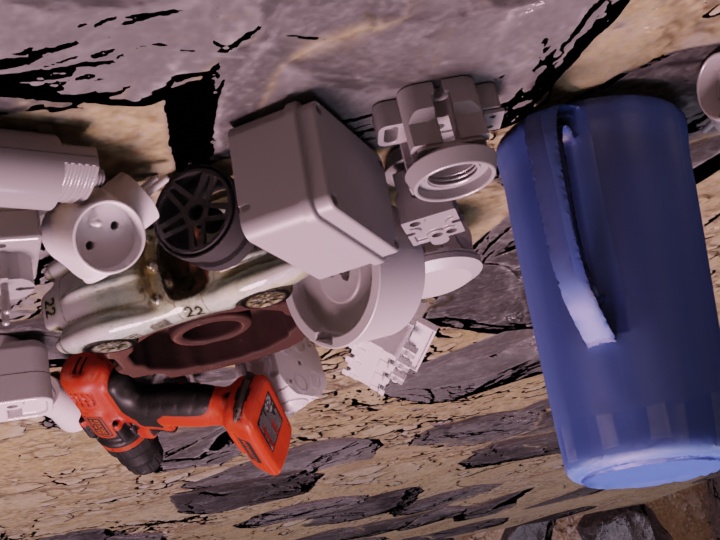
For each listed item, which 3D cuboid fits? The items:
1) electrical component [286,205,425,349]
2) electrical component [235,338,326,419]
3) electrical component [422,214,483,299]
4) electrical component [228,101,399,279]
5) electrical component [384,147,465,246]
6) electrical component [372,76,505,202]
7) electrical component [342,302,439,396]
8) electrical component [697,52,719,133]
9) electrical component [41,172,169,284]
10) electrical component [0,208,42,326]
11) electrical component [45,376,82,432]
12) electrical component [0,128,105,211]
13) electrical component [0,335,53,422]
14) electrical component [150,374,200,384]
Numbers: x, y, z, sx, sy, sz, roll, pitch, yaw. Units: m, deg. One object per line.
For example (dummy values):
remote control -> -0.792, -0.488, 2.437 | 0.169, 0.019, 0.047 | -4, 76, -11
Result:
electrical component -> 0.000, 0.000, 0.771 | 0.060, 0.108, 0.108 | -3, 158, -41
electrical component -> -0.075, 0.098, 1.015 | 0.051, 0.080, 0.080 | -32, 153, 29
electrical component -> 0.052, -0.012, 0.843 | 0.080, 0.051, 0.080 | -11, 159, -4
electrical component -> -0.026, -0.047, 0.667 | 0.057, 0.078, 0.113 | -18, 159, 19
electrical component -> 0.043, -0.053, 0.723 | 0.048, 0.055, 0.066 | -17, 159, 9
electrical component -> 0.052, -0.078, 0.662 | 0.078, 0.057, 0.058 | -11, 159, -5
electrical component -> 0.022, 0.066, 0.993 | 0.079, 0.063, 0.121 | 29, 158, 6
electrical component -> 0.258, -0.113, 0.714 | 0.077, 0.044, 0.079 | -4, 158, -21
electrical component -> -0.151, -0.033, 0.660 | 0.079, 0.044, 0.077 | -42, -157, -20
electrical component -> -0.221, -0.005, 0.661 | 0.047, 0.076, 0.065 | -5, 158, -23
electrical component -> -0.282, 0.123, 1.009 | 0.044, 0.044, 0.065 | -17, 154, 10
electrical component -> -0.182, -0.055, 0.600 | 0.081, 0.043, 0.043 | 3, 154, -36
electrical component -> -0.304, 0.090, 0.882 | 0.095, 0.059, 0.053 | -6, 158, -18
electrical component -> -0.177, 0.118, 1.059 | 0.044, 0.044, 0.065 | -14, 164, 1
